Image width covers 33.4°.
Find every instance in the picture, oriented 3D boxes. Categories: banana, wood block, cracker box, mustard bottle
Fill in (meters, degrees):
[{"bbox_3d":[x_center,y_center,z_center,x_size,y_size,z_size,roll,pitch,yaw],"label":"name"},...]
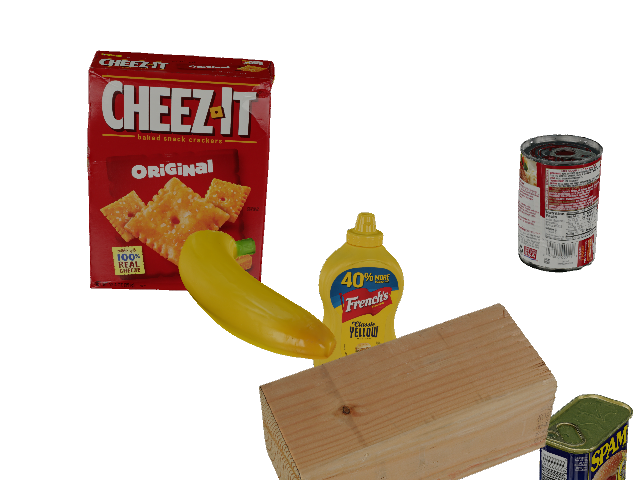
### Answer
[{"bbox_3d":[-0.052,0.027,0.687,0.069,0.037,0.198,-6,22,-17],"label":"banana"},{"bbox_3d":[0.066,0.136,0.825,0.206,0.090,0.091,-17,46,-14],"label":"wood block"},{"bbox_3d":[-0.130,-0.059,0.988,0.164,0.214,0.072,2,24,-6],"label":"cracker box"},{"bbox_3d":[0.045,0.063,1.208,0.096,0.192,0.058,0,14,-12],"label":"mustard bottle"}]

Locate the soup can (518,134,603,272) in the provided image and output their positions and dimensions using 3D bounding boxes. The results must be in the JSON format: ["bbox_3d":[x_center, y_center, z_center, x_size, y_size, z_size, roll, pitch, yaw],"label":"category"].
[{"bbox_3d":[0.205,-0.032,0.915,0.068,0.102,0.068,-3,24,1],"label":"soup can"}]

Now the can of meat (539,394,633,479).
[{"bbox_3d":[0.242,0.202,0.980,0.058,0.084,0.101,14,26,39],"label":"can of meat"}]
